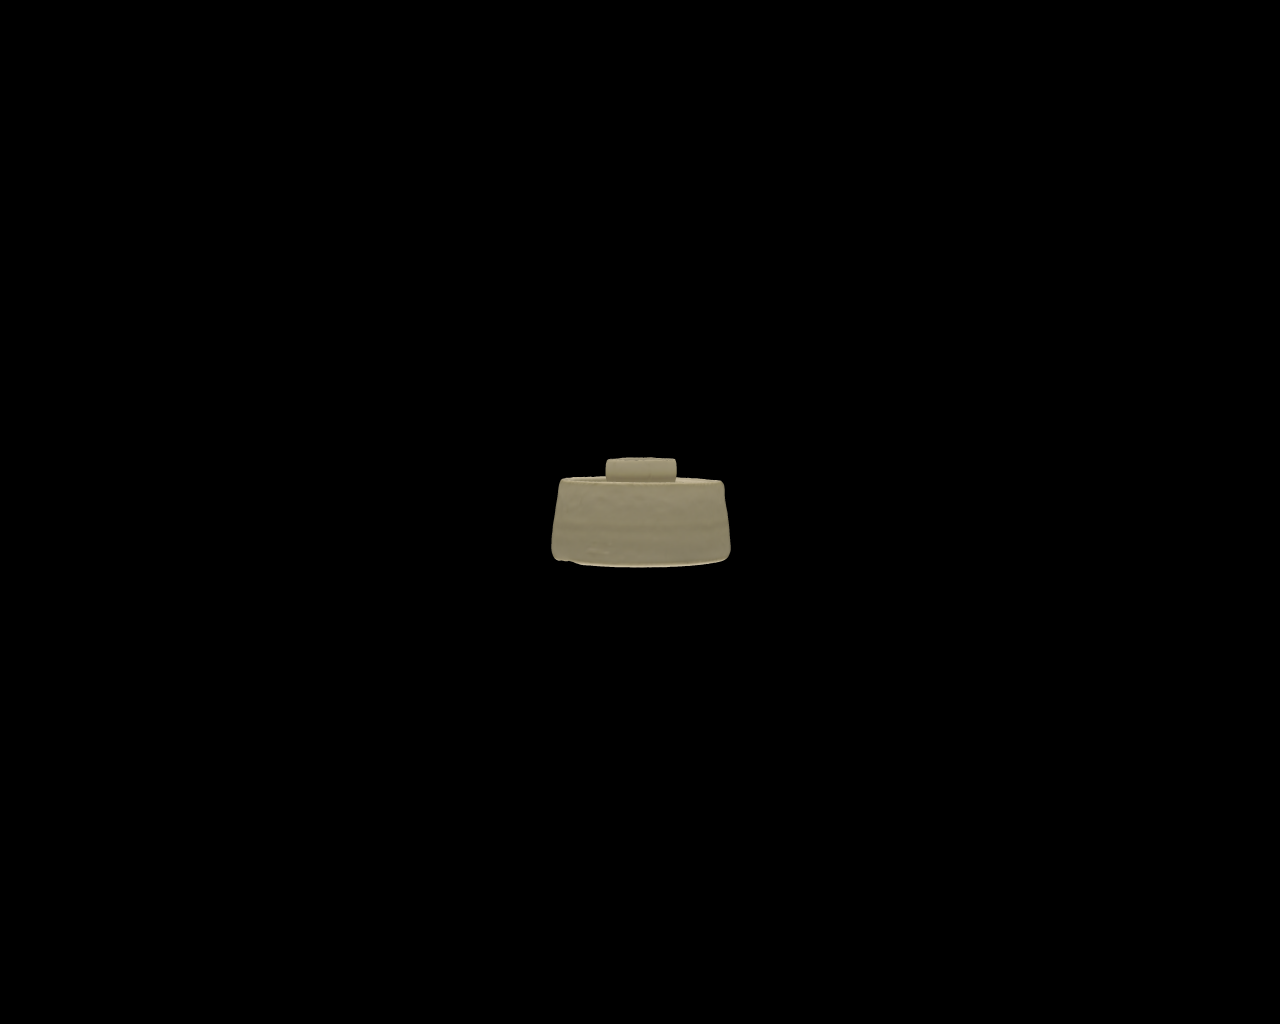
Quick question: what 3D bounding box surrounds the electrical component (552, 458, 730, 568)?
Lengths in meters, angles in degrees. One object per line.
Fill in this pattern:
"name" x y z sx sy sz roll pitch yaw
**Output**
"electrical component" 0.001 -0.003 0.650 0.108 0.060 0.108 0 4 0
